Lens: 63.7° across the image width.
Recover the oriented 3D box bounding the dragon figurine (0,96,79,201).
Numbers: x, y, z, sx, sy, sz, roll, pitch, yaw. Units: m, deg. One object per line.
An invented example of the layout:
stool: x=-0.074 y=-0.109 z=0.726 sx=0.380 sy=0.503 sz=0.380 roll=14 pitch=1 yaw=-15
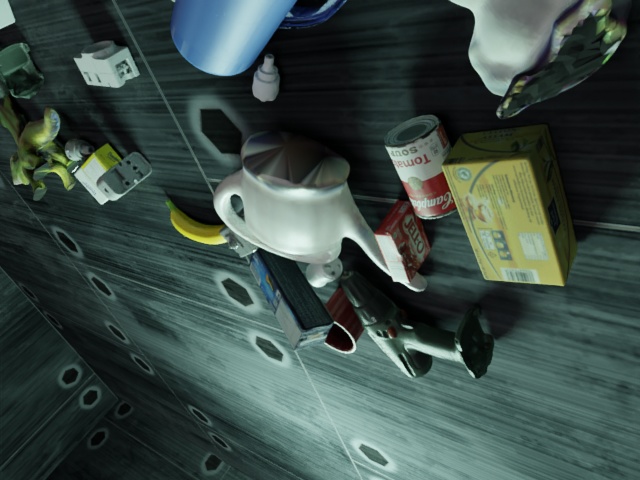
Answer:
dragon figurine: x=-0.672 y=-0.236 z=1.178 sx=0.244 sy=0.124 sz=0.402 roll=46 pitch=139 yaw=7

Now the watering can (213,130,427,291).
watering can: x=0.002 y=-0.038 z=0.748 sx=0.348 sy=0.106 sz=0.219 roll=16 pitch=140 yaw=10

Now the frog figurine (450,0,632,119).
frog figurine: x=0.165 y=-0.199 z=0.427 sx=0.134 sy=0.123 sz=0.162 roll=98 pitch=152 yaw=-60
